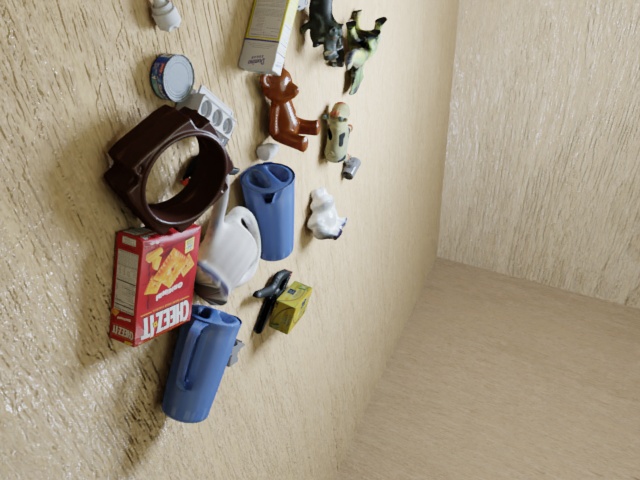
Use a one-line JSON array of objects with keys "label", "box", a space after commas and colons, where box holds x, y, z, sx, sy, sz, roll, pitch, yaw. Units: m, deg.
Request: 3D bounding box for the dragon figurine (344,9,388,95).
[{"label": "dragon figurine", "box": [0.128, -0.565, 1.624, 0.237, 0.122, 0.420, 91, 19, -51]}]

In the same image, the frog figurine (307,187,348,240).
[{"label": "frog figurine", "box": [0.005, -0.084, 1.667, 0.158, 0.122, 0.140, 52, 56, -17]}]

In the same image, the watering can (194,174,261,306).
[{"label": "watering can", "box": [-0.220, 0.007, 1.149, 0.229, 0.104, 0.339, -60, 153, -31]}]
